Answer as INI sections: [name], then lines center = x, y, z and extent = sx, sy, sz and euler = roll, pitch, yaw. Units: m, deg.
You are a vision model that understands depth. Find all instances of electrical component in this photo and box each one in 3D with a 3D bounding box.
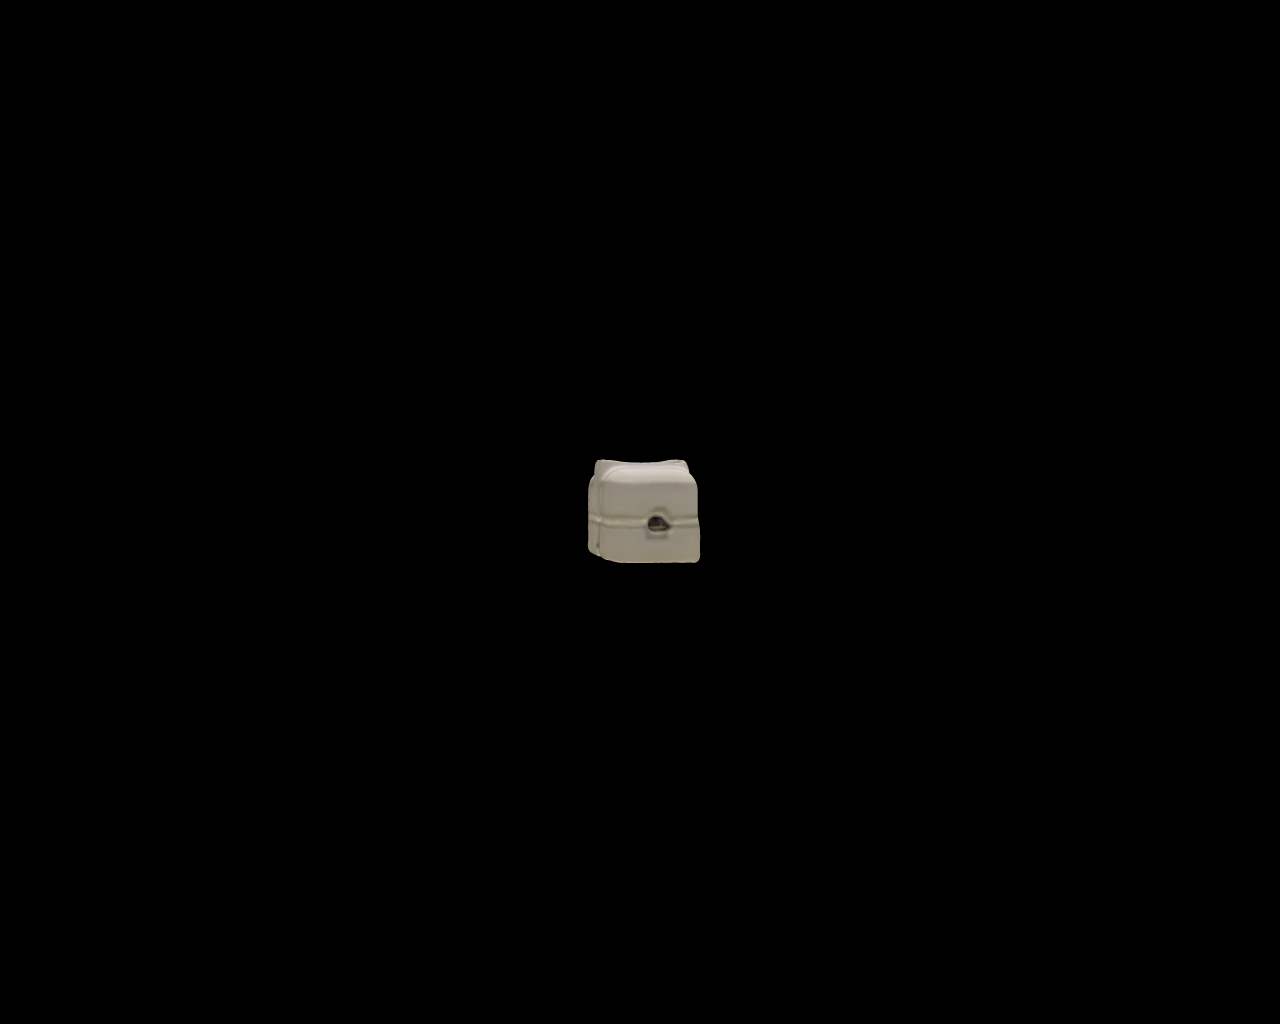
[electrical component]
center = 0.001, -0.003, 0.650
extent = 0.054, 0.059, 0.095
euler = 0, 3, -11
